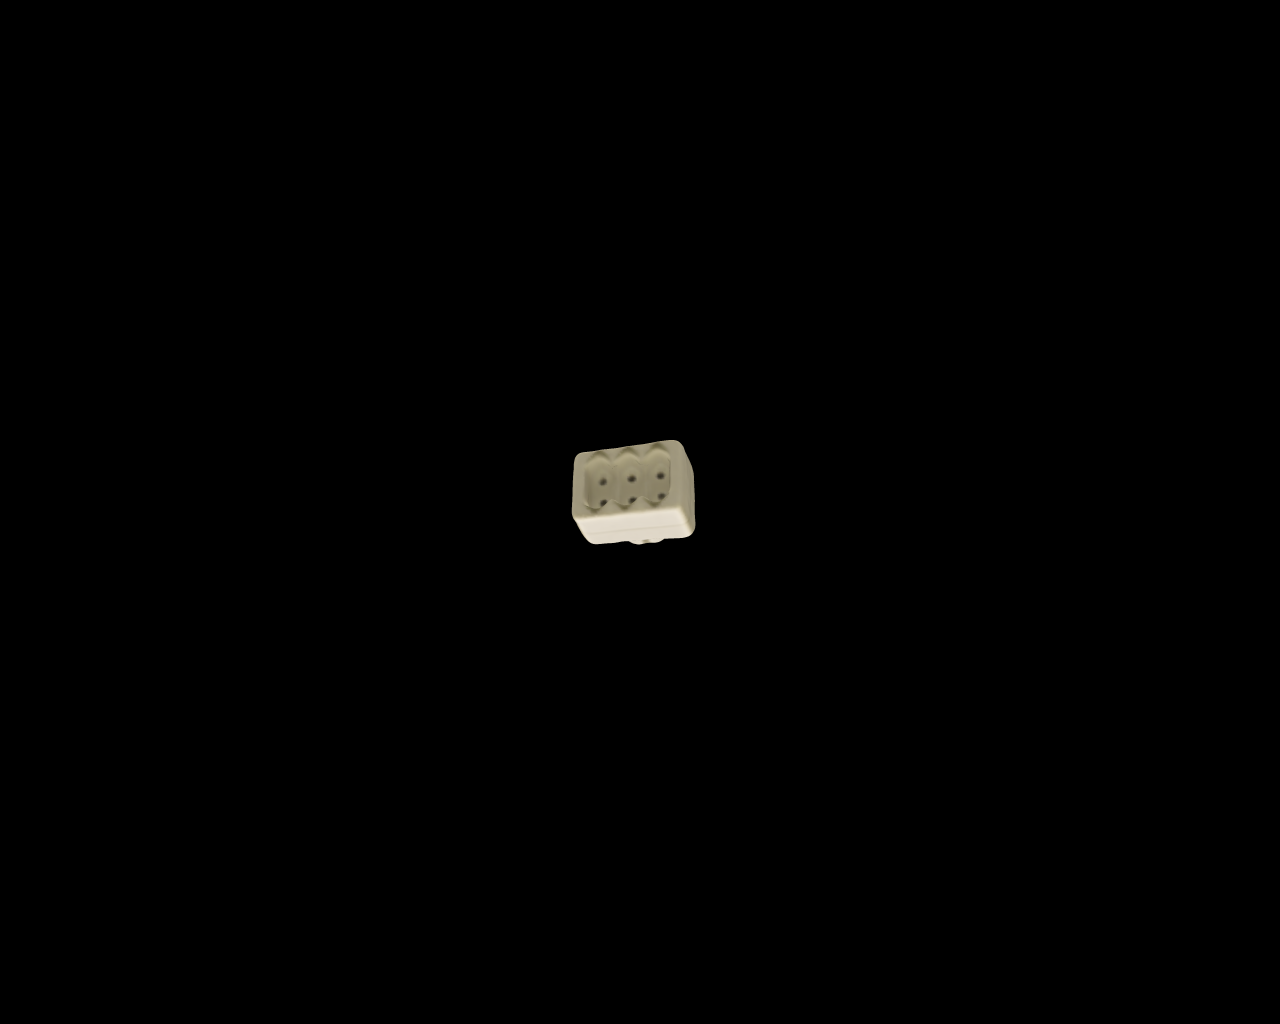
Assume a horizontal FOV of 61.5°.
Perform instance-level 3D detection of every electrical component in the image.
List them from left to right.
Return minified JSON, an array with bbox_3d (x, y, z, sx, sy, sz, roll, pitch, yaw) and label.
[{"bbox_3d":[0.001,-0.003,0.650,0.066,0.047,0.076,-6,-28,12],"label":"electrical component"}]
